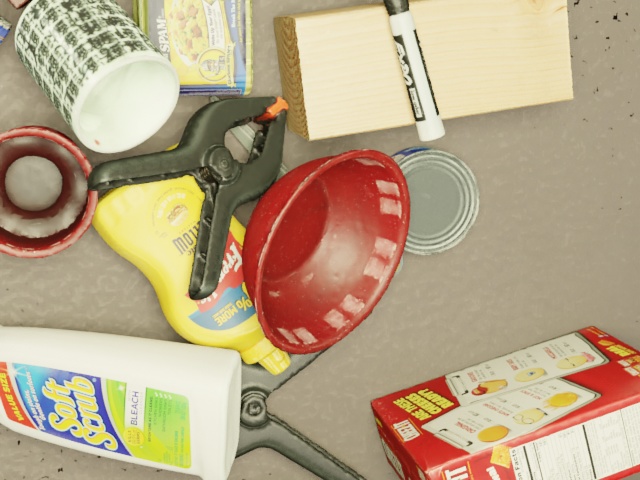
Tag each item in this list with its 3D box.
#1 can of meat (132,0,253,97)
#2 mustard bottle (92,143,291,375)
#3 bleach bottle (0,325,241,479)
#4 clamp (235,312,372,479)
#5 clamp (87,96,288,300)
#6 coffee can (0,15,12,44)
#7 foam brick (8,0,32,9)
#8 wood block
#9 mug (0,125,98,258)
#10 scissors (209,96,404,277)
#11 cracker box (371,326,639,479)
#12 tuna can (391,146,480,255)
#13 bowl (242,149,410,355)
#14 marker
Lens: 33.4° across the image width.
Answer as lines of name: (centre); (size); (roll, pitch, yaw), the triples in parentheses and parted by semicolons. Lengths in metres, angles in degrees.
can of meat: (-0.096, -0.156, 0.796); (0.083, 0.057, 0.102); (-3, 102, -13)
mustard bottle: (-0.085, 0.026, 0.824); (0.096, 0.058, 0.191); (-40, 102, -22)
bleach bottle: (-0.188, 0.118, 0.809); (0.251, 0.068, 0.102); (6, 115, 6)
clamp: (-0.049, 0.144, 0.875); (0.210, 0.036, 0.164); (-8, 95, -9)
clamp: (-0.088, -0.054, 0.780); (0.120, 0.039, 0.171); (44, 56, -23)
coffee can: (-0.296, -0.121, 0.737); (0.102, 0.103, 0.140); (35, 93, -16)
foam brick: (-0.210, -0.199, 0.752); (0.053, 0.078, 0.051); (-39, 108, -2)
wood block: (0.077, -0.140, 0.818); (0.206, 0.090, 0.091); (-10, 104, -10)
mug: (-0.219, -0.047, 0.779); (0.117, 0.081, 0.093); (35, 93, -16)
scissors: (-0.026, -0.022, 0.856); (0.201, 0.016, 0.096); (34, 115, -1)
cracker box: (0.167, 0.149, 0.859); (0.213, 0.164, 0.072); (-18, 102, -8)
tuna can: (0.084, -0.033, 0.870); (0.086, 0.034, 0.086); (-2, 102, -11)
bowl: (-0.005, 0.001, 0.788); (0.161, 0.055, 0.162); (-28, 132, -37)
marker: (0.065, -0.130, 0.759); (0.020, 0.020, 0.121); (-19, 106, -8)
